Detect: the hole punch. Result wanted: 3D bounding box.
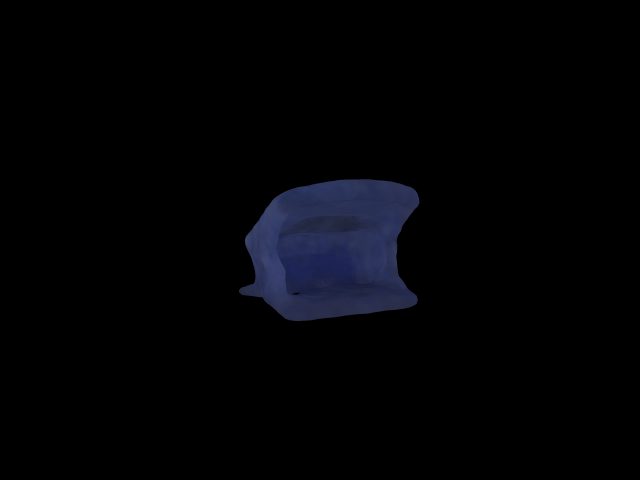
[{"bbox_3d":[0.004,0.001,0.400,0.109,0.091,0.100,-4,10,-23],"label":"hole punch"}]
